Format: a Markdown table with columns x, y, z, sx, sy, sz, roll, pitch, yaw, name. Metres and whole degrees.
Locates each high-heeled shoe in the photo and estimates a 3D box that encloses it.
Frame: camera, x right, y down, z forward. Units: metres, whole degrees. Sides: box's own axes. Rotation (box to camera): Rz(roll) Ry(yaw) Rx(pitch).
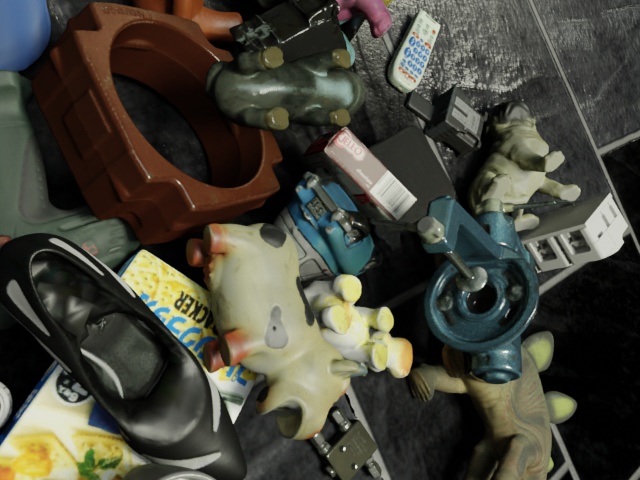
| x | y | z | sx | sy | sz | roll | pitch | yaw | name |
| --- | --- | --- | --- | --- | --- | --- | --- | --- | --- |
| -0.122 | 0.094 | 0.384 | 0.248 | 0.145 | 0.086 | 43 | 60 | -10 | high-heeled shoe |

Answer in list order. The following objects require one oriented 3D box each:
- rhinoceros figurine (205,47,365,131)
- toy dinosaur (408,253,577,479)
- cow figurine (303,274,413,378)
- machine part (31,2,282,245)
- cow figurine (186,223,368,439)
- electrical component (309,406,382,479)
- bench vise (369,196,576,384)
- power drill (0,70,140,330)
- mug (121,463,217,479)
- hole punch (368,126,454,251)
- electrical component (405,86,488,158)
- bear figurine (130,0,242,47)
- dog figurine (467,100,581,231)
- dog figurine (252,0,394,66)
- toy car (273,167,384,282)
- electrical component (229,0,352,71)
| x | y | z | sx | sy | sz | roll | pitch | yaw | name |
| --- | --- | --- | --- | --- | --- | --- | --- | --- | --- |
| -0.022 | -0.143 | 0.534 | 0.190 | 0.112 | 0.073 | -16 | 102 | -45 | rhinoceros figurine |
| 0.212 | 0.155 | 0.685 | 0.198 | 0.105 | 0.471 | -12 | 80 | -40 | toy dinosaur |
| 0.032 | 0.107 | 0.599 | 0.167 | 0.098 | 0.068 | 45 | 50 | -35 | cow figurine |
| -0.142 | -0.106 | 0.507 | 0.201 | 0.087 | 0.201 | -25 | 87 | -57 | machine part |
| -0.038 | 0.078 | 0.482 | 0.127 | 0.085 | 0.195 | -7 | 73 | -30 | cow figurine |
| 0.029 | 0.234 | 0.593 | 0.063 | 0.021 | 0.094 | -38 | 98 | -33 | electrical component |
| 0.166 | 0.022 | 0.561 | 0.240 | 0.129 | 0.223 | 39 | 61 | -42 | bench vise |
| -0.281 | -0.030 | 0.444 | 0.232 | 0.086 | 0.207 | -22 | 85 | -36 | power drill |
| -0.117 | 0.211 | 0.379 | 0.081 | 0.107 | 0.109 | 26 | 69 | -23 | mug |
| 0.091 | -0.071 | 0.690 | 0.116 | 0.092 | 0.142 | -29 | 96 | -4 | hole punch |
| 0.187 | -0.185 | 0.794 | 0.119 | 0.048 | 0.075 | 35 | 60 | -21 | electrical component |
| -0.123 | -0.292 | 0.545 | 0.132 | 0.196 | 0.120 | -18 | 83 | -35 | bear figurine |
| 0.269 | -0.113 | 0.811 | 0.121 | 0.172 | 0.191 | 56 | 12 | -40 | dog figurine |
| -0.011 | -0.329 | 0.661 | 0.219 | 0.108 | 0.191 | 30 | 57 | -28 | dog figurine |
| -0.001 | -0.002 | 0.582 | 0.103 | 0.161 | 0.109 | -36 | 73 | 1 | toy car |
| -0.026 | -0.203 | 0.616 | 0.115 | 0.134 | 0.058 | -30 | 60 | -3 | electrical component |
